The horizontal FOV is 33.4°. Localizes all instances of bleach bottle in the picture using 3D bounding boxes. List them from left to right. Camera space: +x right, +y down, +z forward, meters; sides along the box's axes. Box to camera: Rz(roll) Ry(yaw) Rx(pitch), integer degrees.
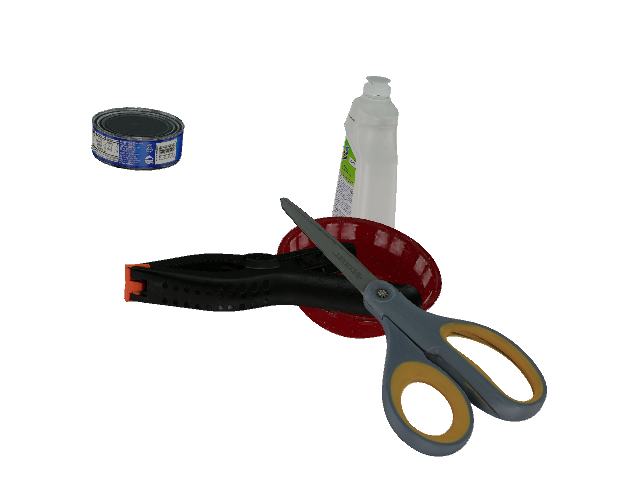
[{"bbox_3d":[0.055,-0.062,1.235,0.068,0.251,0.103,-2,23,-20],"label":"bleach bottle"}]

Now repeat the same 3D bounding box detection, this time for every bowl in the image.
[{"bbox_3d":[0.033,0.045,1.038,0.162,0.055,0.162,8,35,-6],"label":"bowl"}]

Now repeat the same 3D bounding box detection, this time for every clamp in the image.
[{"bbox_3d":[-0.037,0.032,0.795,0.209,0.036,0.165,-2,12,-23],"label":"clamp"}]

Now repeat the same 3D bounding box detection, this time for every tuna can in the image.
[{"bbox_3d":[-0.172,-0.096,1.004,0.086,0.034,0.086,6,24,-3],"label":"tuna can"}]

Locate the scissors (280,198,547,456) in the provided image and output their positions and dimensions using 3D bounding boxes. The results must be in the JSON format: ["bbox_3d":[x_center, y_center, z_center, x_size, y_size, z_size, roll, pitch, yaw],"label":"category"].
[{"bbox_3d":[0.029,0.048,0.596,0.202,0.016,0.096,31,53,22],"label":"scissors"}]
